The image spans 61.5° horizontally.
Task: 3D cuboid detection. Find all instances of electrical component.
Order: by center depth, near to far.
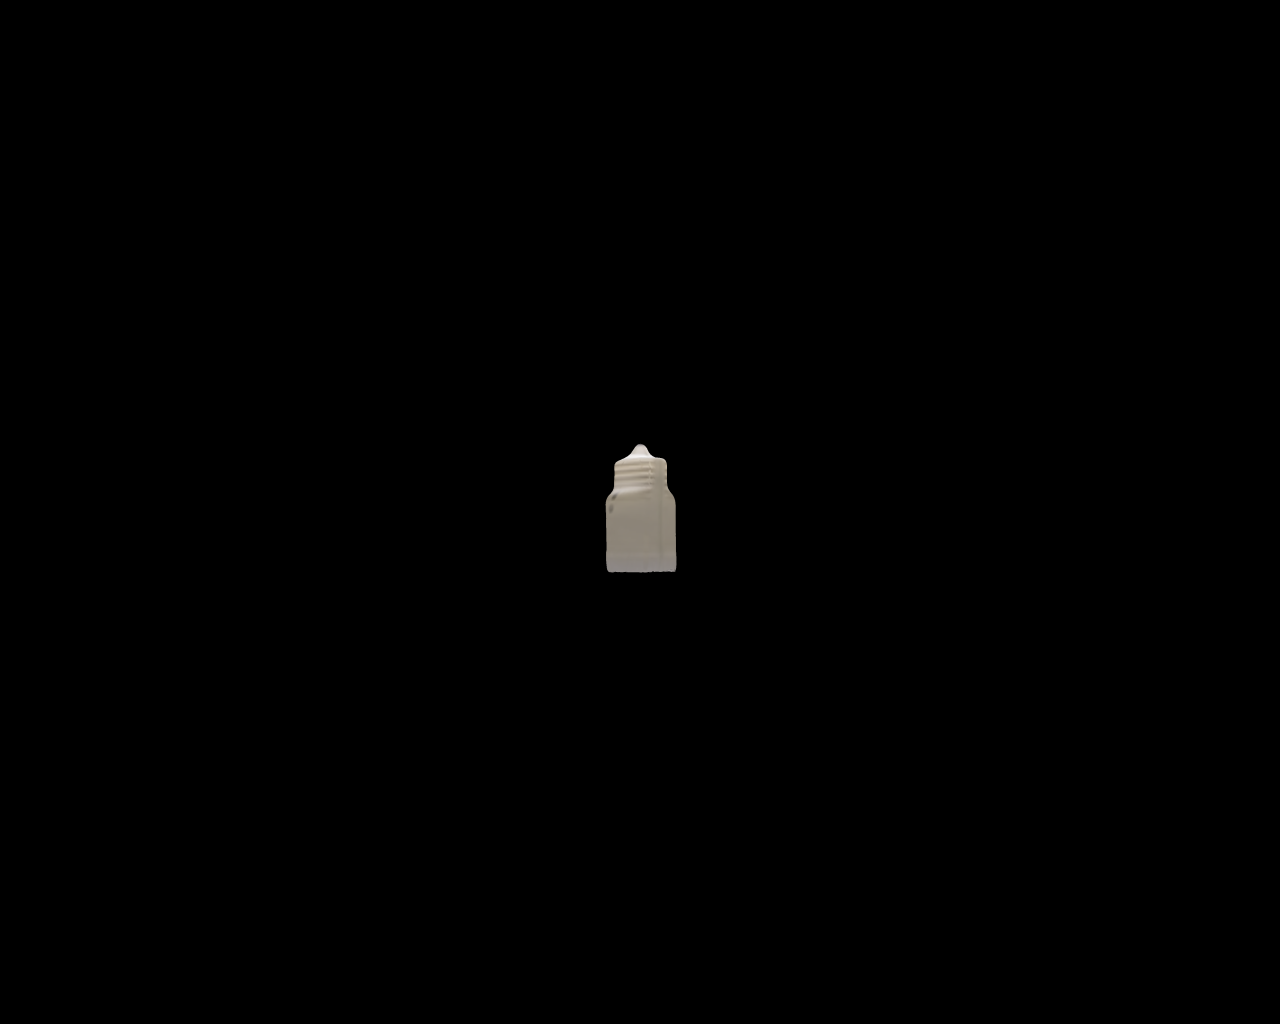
[{"bbox_3d":[0.001,-0.003,0.650,0.043,0.081,0.043,0,-2,0],"label":"electrical component"}]
